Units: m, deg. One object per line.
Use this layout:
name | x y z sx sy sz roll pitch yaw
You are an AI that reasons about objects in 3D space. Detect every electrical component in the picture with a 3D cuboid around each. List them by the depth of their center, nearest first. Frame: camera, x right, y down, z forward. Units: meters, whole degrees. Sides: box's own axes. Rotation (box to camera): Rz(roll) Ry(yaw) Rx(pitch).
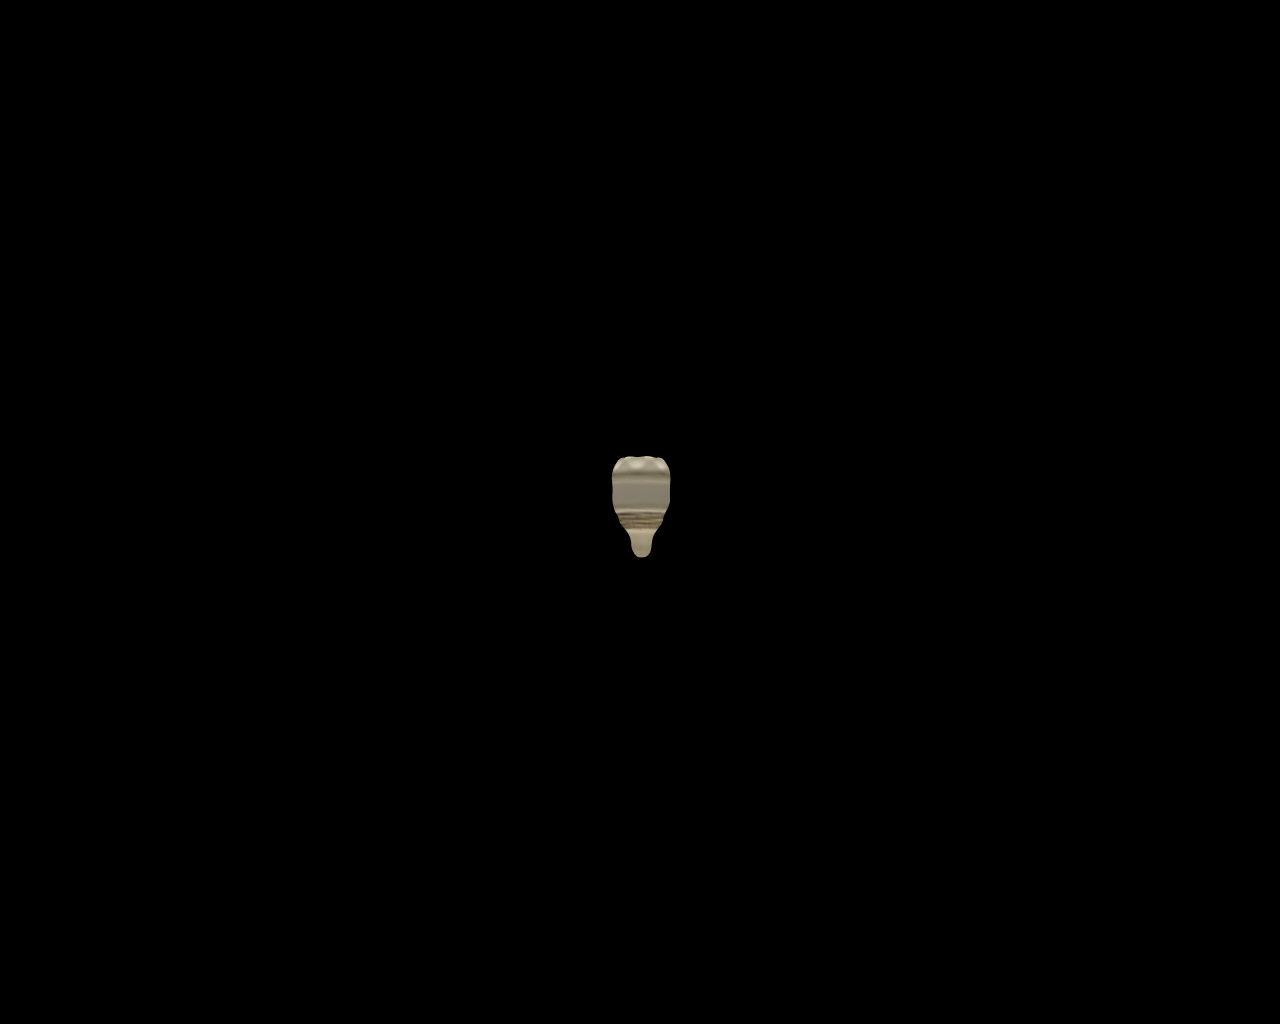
electrical component | 0.001 -0.003 0.650 0.035 0.061 0.035 0 -2 0
